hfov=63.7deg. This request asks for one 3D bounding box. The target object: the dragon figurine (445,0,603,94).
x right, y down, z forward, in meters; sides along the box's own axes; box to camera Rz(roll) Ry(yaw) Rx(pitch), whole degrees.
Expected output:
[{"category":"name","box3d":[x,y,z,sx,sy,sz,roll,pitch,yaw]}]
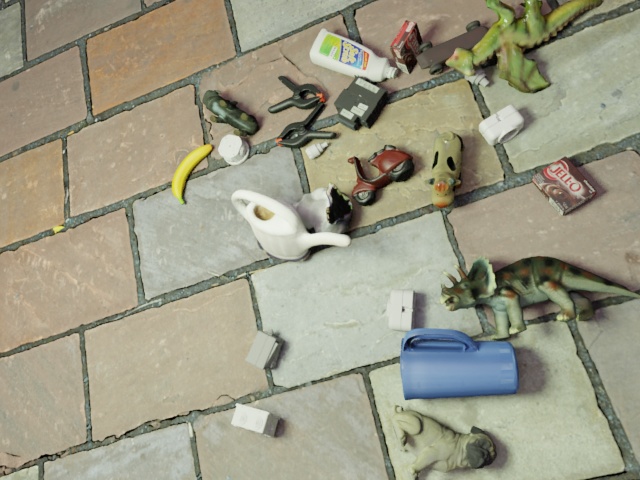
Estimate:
[{"category":"dragon figurine","box3d":[0.521,-0.488,1.294,0.410,0.122,0.242,-4,94,-1]}]

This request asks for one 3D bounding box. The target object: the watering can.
[{"category":"watering can","box3d":[-0.070,-0.016,1.267,0.350,0.219,0.105,26,67,22]}]

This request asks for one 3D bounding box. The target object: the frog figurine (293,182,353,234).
[{"category":"frog figurine","box3d":[0.004,-0.067,1.337,0.157,0.123,0.139,-23,75,49]}]
